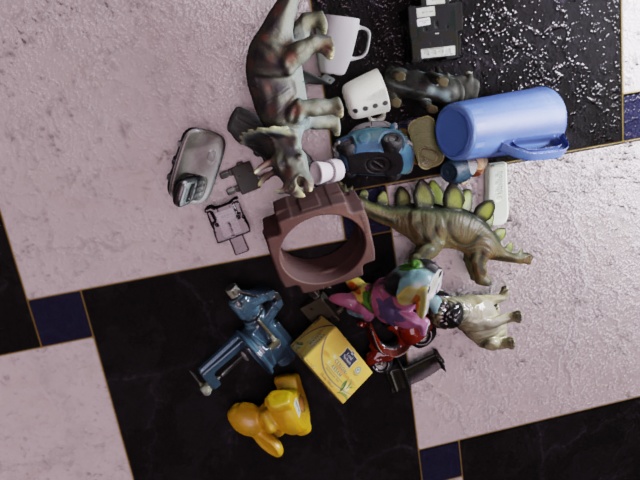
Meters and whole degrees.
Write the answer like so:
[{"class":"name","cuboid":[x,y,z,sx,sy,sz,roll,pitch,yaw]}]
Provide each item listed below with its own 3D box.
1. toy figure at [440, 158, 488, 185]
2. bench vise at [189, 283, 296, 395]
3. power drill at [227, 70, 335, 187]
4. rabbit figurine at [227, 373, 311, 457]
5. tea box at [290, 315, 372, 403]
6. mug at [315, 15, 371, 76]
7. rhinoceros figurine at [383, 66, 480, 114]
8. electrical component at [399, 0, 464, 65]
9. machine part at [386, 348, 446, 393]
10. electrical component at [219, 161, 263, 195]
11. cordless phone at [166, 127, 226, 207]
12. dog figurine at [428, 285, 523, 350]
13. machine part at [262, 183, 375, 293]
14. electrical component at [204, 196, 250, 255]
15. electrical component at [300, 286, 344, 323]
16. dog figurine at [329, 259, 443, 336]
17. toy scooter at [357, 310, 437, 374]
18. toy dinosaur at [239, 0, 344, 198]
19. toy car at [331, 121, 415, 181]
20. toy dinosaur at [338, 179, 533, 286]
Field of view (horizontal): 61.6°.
[{"class":"toy figure","cuboid":[0.303,-0.152,1.098,0.154,0.058,0.064,-24,130,-43]},{"class":"bench vise","cuboid":[-0.161,0.211,1.098,0.240,0.129,0.223,-42,126,-17]},{"class":"power drill","cuboid":[-0.049,-0.234,1.051,0.232,0.086,0.207,24,105,-14]},{"class":"rabbit figurine","cuboid":[-0.113,0.383,1.177,0.173,0.122,0.162,-14,115,8]},{"class":"tea box","cuboid":[0.026,0.255,1.146,0.098,0.068,0.169,-45,121,-11]},{"class":"mug","cuboid":[0.039,-0.371,1.032,0.109,0.081,0.107,3,113,-16]},{"class":"rhinoceros figurine","cuboid":[0.219,-0.299,1.063,0.190,0.112,0.073,6,119,1]},{"class":"electrical component","cuboid":[0.220,-0.417,1.056,0.115,0.058,0.134,-7,104,-10]},{"class":"machine part","cuboid":[0.219,0.296,1.230,0.139,0.039,0.084,-21,113,-5]},{"class":"electrical component","cuboid":[-0.151,-0.127,1.082,0.094,0.021,0.063,-21,105,-4]},{"class":"cordless phone","cuboid":[-0.236,-0.132,0.983,0.089,0.184,0.146,19,100,-9]},{"class":"dog figurine","cuboid":[0.322,0.184,1.184,0.191,0.121,0.172,-3,119,-6]},{"class":"machine part","cuboid":[-0.002,-0.003,1.069,0.201,0.087,0.201,-18,128,-1]},{"class":"electrical component","cuboid":[-0.180,-0.023,1.089,0.075,0.048,0.119,-17,104,-4]},{"class":"electrical component","cuboid":[0.006,0.142,1.162,0.078,0.045,0.102,-37,106,30]},{"class":"dog figurine","cuboid":[0.128,0.104,1.089,0.219,0.108,0.191,12,135,24]},{"class":"toy scooter","cuboid":[0.158,0.202,1.184,0.184,0.075,0.135,-37,105,5]},{"class":"toy dinosaur","cuboid":[-0.065,-0.279,0.942,0.192,0.131,0.404,-11,100,-4]},{"class":"toy car","cuboid":[0.107,-0.184,1.070,0.162,0.103,0.109,0,143,10]},{"class":"toy dinosaur","cuboid":[0.242,-0.027,1.134,0.471,0.105,0.198,13,94,-8]}]
